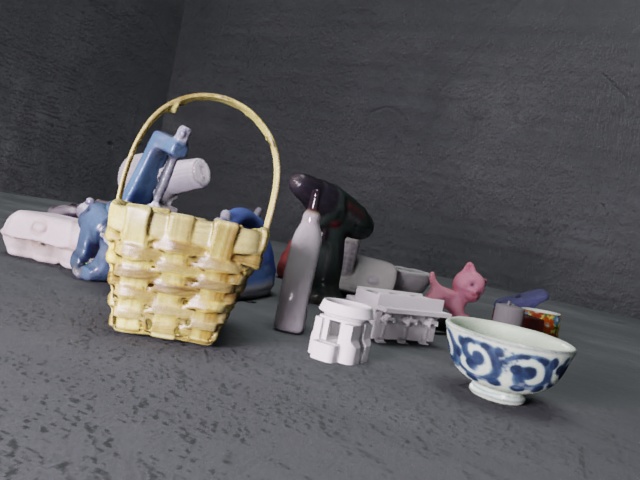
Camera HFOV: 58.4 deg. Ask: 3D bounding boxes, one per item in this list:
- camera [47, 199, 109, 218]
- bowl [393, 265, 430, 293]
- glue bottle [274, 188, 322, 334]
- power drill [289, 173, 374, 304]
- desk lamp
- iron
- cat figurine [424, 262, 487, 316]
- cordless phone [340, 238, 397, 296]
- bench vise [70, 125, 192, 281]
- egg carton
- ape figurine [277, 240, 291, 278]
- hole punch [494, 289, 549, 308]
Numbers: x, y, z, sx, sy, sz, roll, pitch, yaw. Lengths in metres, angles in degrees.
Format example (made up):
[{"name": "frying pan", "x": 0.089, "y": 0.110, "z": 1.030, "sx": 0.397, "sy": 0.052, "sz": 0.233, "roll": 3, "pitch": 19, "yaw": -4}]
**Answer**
[{"name": "camera", "x": -0.376, "y": -0.017, "z": 0.976, "sx": 0.144, "sy": 0.101, "sz": 0.136, "roll": 10, "pitch": 2, "yaw": -45}, {"name": "bowl", "x": 0.165, "y": 0.096, "z": 1.281, "sx": 0.167, "sy": 0.075, "sz": 0.167, "roll": 11, "pitch": 1, "yaw": 0}, {"name": "glue bottle", "x": -0.020, "y": 0.023, "z": 0.698, "sx": 0.037, "sy": 0.173, "sz": 0.078, "roll": 11, "pitch": 1, "yaw": 2}, {"name": "power drill", "x": 0.009, "y": 0.004, "z": 0.999, "sx": 0.075, "sy": 0.208, "sz": 0.230, "roll": 12, "pitch": 2, "yaw": 35}, {"name": "desk lamp", "x": -0.301, "y": -0.063, "z": 1.131, "sx": 0.202, "sy": 0.213, "sz": 0.118, "roll": 12, "pitch": 2, "yaw": 26}, {"name": "iron", "x": -0.136, "y": 0.012, "z": 0.883, "sx": 0.118, "sy": 0.141, "sz": 0.259, "roll": 11, "pitch": 1, "yaw": 9}, {"name": "cat figurine", "x": 0.272, "y": 0.098, "z": 1.141, "sx": 0.128, "sy": 0.118, "sz": 0.067, "roll": 11, "pitch": 1, "yaw": -2}, {"name": "cordless phone", "x": 0.090, "y": 0.027, "z": 1.168, "sx": 0.147, "sy": 0.185, "sz": 0.094, "roll": 11, "pitch": 1, "yaw": 3}, {"name": "bench vise", "x": -0.242, "y": -0.046, "z": 0.734, "sx": 0.207, "sy": 0.220, "sz": 0.122, "roll": 11, "pitch": 1, "yaw": 13}, {"name": "egg carton", "x": -0.391, "y": -0.001, "z": 0.859, "sx": 0.150, "sy": 0.069, "sz": 0.107, "roll": 11, "pitch": 1, "yaw": 13}, {"name": "ape figurine", "x": -0.058, "y": 0.043, "z": 1.285, "sx": 0.076, "sy": 0.092, "sz": 0.077, "roll": 10, "pitch": 2, "yaw": -38}, {"name": "hole punch", "x": 0.412, "y": 0.139, "z": 1.184, "sx": 0.101, "sy": 0.091, "sz": 0.109, "roll": 11, "pitch": 1, "yaw": 8}]
